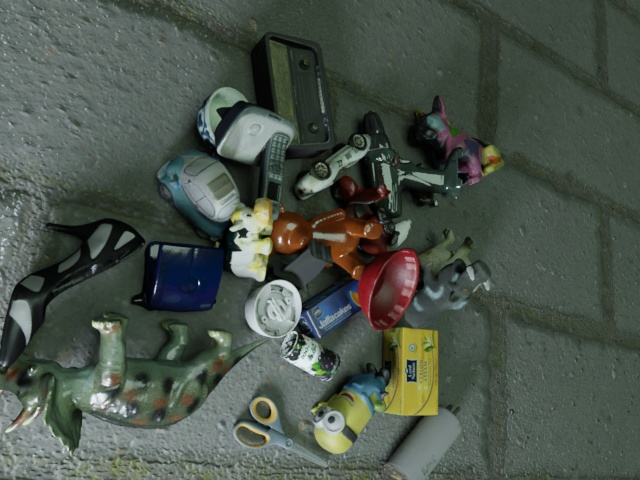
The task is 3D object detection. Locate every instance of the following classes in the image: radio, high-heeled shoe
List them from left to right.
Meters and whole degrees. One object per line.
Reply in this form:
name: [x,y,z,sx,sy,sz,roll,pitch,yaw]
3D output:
high-heeled shoe: [-0.348,0.072,0.770,0.145,0.086,0.249,16,59,-18]
radio: [-0.051,-0.273,1.042,0.131,0.073,0.229,-3,83,-32]

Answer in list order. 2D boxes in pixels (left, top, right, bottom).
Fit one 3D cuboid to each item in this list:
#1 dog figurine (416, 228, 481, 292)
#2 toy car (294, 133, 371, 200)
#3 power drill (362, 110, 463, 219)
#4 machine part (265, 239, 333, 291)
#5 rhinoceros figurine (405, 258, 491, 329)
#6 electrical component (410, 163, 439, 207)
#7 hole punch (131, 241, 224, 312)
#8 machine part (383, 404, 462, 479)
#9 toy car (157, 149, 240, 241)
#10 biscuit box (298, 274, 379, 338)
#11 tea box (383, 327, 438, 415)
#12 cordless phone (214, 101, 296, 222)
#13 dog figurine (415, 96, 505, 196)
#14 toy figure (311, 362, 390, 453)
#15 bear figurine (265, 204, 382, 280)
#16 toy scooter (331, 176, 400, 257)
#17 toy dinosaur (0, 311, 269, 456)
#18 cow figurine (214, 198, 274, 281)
dog figurine: [0.246,0.087,1.159,0.190,0.121,0.172,-32,105,-13]
toy car: [0.027,-0.149,1.067,0.202,0.073,0.056,-41,99,-31]
power drill: [0.194,-0.160,1.135,0.207,0.086,0.232,0,86,-8]
machine part: [-0.035,0.050,0.953,0.084,0.139,0.039,38,40,-18]
rhinoceros figurine: [0.239,0.098,1.037,0.073,0.190,0.112,36,26,-33]
electrical component: [0.234,-0.121,1.208,0.078,0.045,0.102,-12,87,-32]
hole punch: [-0.219,0.058,0.864,0.142,0.092,0.115,6,81,-35]
machine part: [0.205,0.412,1.064,0.243,0.079,0.079,-37,101,-33]
toy car: [-0.189,-0.081,0.901,0.109,0.103,0.161,-39,100,-31]
biscuit box: [0.045,0.115,1.033,0.203,0.059,0.062,-29,97,-33]
tea box: [0.183,0.263,1.086,0.098,0.068,0.169,9,77,-31]
cordless phone: [-0.112,-0.126,0.901,0.146,0.089,0.184,7,85,-56]
dog figurine: [0.311,-0.228,1.245,0.191,0.108,0.219,-31,95,-32]
toy figure: [0.064,0.311,0.995,0.180,0.082,0.089,-37,98,-34]
bear figurine: [-0.005,-0.004,0.988,0.196,0.132,0.120,8,103,-37]
toy scooter: [0.104,-0.052,1.060,0.075,0.135,0.183,-36,101,-34]
toy dinosaur: [-0.253,0.213,0.799,0.404,0.131,0.192,15,85,-34]
cow figurine: [-0.126,-0.007,0.891,0.098,0.167,0.068,8,44,-4]
